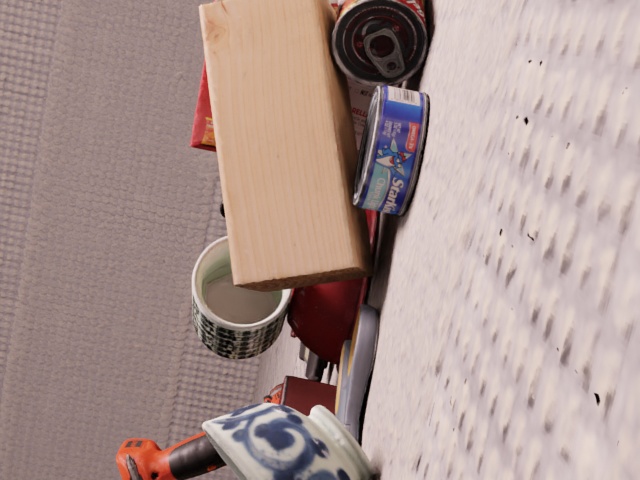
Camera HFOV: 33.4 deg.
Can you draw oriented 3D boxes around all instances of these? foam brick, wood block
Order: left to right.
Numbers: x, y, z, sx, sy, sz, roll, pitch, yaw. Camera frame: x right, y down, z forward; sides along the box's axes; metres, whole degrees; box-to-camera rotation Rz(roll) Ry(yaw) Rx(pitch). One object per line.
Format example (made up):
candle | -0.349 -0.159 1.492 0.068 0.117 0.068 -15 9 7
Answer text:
wood block | -0.023 -0.071 0.789 0.090 0.091 0.206 26 -124 -76
foam brick | -0.011 0.155 0.840 0.053 0.051 0.078 105 174 -64

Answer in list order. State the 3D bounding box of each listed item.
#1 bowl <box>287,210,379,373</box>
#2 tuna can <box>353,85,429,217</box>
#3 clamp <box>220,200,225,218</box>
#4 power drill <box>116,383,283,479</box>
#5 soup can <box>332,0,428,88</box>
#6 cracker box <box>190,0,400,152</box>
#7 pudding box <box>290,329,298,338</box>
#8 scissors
bowl | 0.007 0.030 0.905 0.162 0.055 0.162 -171 91 -86
tuna can | 0.047 -0.061 0.722 0.086 0.033 0.086 -170 91 -86
clamp | -0.020 -0.065 1.077 0.171 0.120 0.039 -53 -37 -41
power drill | -0.090 0.184 0.995 0.184 0.187 0.057 155 94 -86
soup can | 0.045 -0.165 0.793 0.102 0.068 0.068 -84 6 -56
cracker box | -0.010 -0.170 0.890 0.072 0.164 0.214 -97 18 -72
pudding box | -0.005 0.040 1.161 0.090 0.039 0.114 -84 6 -52
scissors | 0.022 0.120 0.713 0.201 0.016 0.096 -86 8 -61
